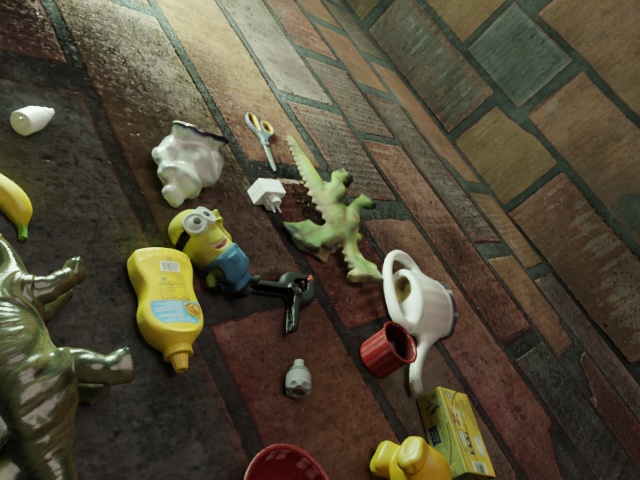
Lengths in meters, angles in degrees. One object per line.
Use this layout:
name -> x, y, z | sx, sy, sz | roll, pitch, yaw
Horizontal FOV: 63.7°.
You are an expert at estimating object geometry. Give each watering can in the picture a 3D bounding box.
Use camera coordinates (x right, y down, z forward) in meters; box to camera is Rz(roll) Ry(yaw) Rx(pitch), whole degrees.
watering can -> 0.235, 0.189, 1.200 | 0.223, 0.102, 0.355 | 20, 50, -39

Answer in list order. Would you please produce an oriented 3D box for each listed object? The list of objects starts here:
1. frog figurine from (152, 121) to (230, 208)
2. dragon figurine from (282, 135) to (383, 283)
frog figurine -> -0.257, -0.133, 0.992 | 0.136, 0.122, 0.161 | 26, 71, -46
dragon figurine -> 0.004, -0.061, 1.210 | 0.411, 0.120, 0.247 | 46, 38, 1
